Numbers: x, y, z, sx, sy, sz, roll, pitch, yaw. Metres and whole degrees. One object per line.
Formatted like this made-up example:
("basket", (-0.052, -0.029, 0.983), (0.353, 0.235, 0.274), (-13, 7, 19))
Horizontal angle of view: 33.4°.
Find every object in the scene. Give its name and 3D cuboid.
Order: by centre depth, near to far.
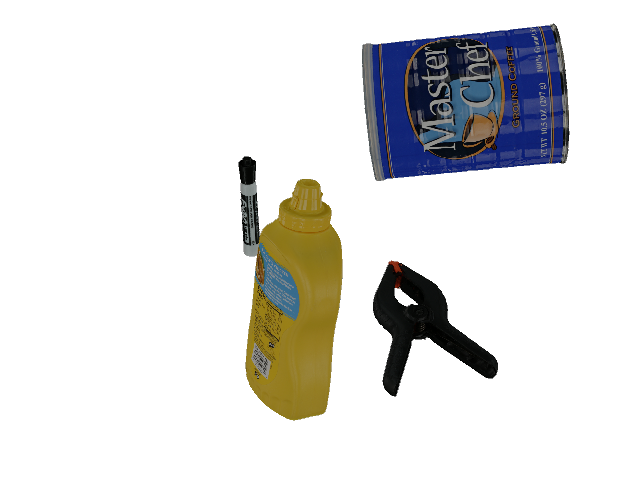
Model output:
("coffee can", (0.106, -0.101, 0.790), (0.140, 0.103, 0.102), (-5, -1, 7))
("mustard bottle", (-0.020, 0.041, 0.857), (0.058, 0.192, 0.096), (-7, 29, -25))
("clamp", (0.112, 0.089, 1.114), (0.120, 0.171, 0.039), (2, -44, -12))
("marker", (-0.077, -0.037, 1.156), (0.020, 0.121, 0.020), (-1, 34, 0))
